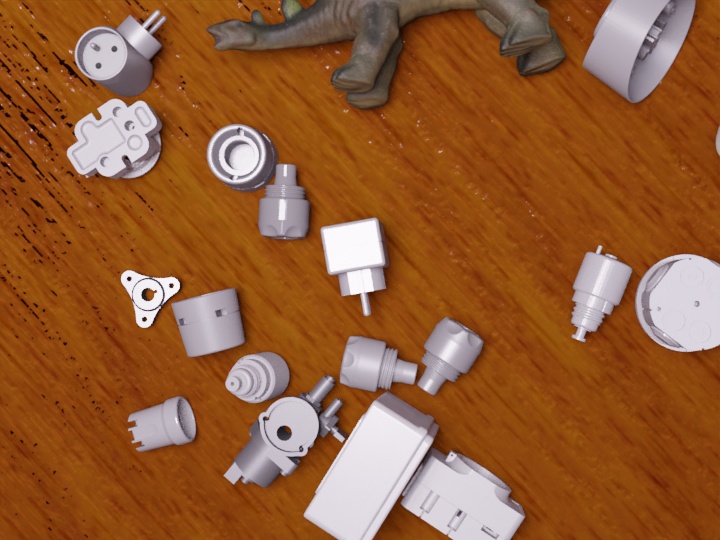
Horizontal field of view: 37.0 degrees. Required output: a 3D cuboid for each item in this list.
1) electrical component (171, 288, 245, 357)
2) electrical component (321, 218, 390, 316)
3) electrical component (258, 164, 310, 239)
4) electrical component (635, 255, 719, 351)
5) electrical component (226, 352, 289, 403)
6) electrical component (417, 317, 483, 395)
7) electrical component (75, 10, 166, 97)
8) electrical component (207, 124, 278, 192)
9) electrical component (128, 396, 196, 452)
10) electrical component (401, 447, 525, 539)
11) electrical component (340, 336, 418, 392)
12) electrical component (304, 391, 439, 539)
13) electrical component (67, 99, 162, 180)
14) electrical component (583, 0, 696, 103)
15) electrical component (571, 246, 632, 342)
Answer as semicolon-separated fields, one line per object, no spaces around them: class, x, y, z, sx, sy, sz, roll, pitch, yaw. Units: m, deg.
electrical component;-0.126;0.044;0.904;0.055;0.055;0.047;-14;92;4
electrical component;0.000;0.000;0.888;0.047;0.066;0.076;-10;88;4
electrical component;-0.063;-0.057;0.905;0.043;0.043;0.062;2;88;4
electrical component;0.268;0.027;0.875;0.080;0.051;0.080;0;89;4
electrical component;-0.089;0.090;0.891;0.040;0.078;0.040;0;90;19
electrical component;0.071;0.074;0.894;0.043;0.043;0.062;32;93;4
electrical component;-0.192;-0.186;0.900;0.043;0.077;0.079;44;92;4
electrical component;-0.100;-0.095;0.906;0.055;0.047;0.055;0;89;4
electrical component;-0.168;0.132;0.914;0.046;0.040;0.040;-17;88;10
electrical component;0.087;0.190;0.887;0.089;0.050;0.055;33;92;4
electrical component;0.016;0.081;0.898;0.062;0.043;0.043;12;90;3
electrical component;0.011;0.159;0.865;0.056;0.109;0.108;32;92;7
electrical component;-0.202;-0.108;0.909;0.078;0.057;0.058;-33;87;3
electrical component;0.225;-0.188;0.860;0.064;0.099;0.099;33;92;10
electrical component;0.194;0.021;0.886;0.040;0.040;0.078;22;91;4
